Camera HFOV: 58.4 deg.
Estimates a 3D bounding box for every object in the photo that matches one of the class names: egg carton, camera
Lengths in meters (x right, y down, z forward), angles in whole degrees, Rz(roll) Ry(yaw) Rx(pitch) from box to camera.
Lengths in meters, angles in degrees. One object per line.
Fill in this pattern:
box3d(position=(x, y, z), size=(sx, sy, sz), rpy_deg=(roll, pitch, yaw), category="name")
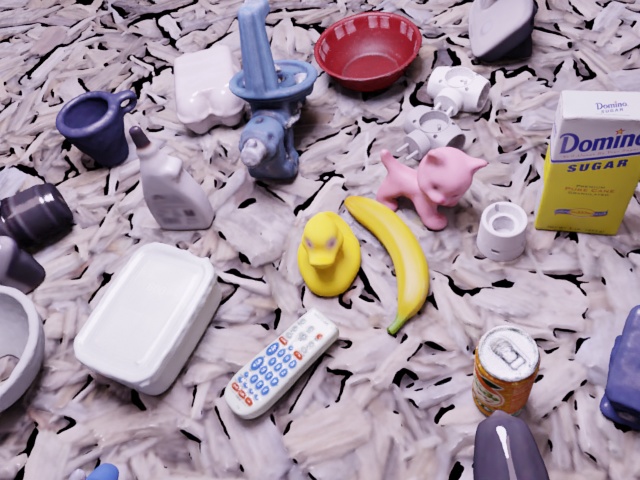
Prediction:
box3d(position=(-0.169, -0.234, 0.880), size=(0.107, 0.069, 0.150), rpy_deg=(-15, 54, 0), category="egg carton")
box3d(position=(-0.402, -0.015, 0.751), size=(0.137, 0.101, 0.143), rpy_deg=(-30, 55, -10), category="camera")

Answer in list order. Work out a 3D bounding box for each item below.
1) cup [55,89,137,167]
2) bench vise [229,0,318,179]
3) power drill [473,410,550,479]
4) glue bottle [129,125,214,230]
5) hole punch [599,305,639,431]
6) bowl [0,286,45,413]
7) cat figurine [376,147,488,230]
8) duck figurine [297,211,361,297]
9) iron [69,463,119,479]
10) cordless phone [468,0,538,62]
box3d(position=(-0.310, -0.162, 0.840), size=(0.118, 0.095, 0.091), rpy_deg=(-34, 56, -13), category="cup")
box3d(position=(-0.061, -0.199, 0.740), size=(0.121, 0.220, 0.207), rpy_deg=(-12, 54, 3), category="bench vise")
box3d(position=(0.134, 0.258, 0.387), size=(0.075, 0.209, 0.229), rpy_deg=(-7, 54, 6), category="power drill")
box3d(position=(-0.192, -0.076, 0.708), size=(0.078, 0.173, 0.037), rpy_deg=(0, 55, 12), category="glue bottle")
box3d(position=(0.321, 0.125, 0.517), size=(0.108, 0.091, 0.101), rpy_deg=(17, 60, 22), category="hole punch")
box3d(position=(-0.383, 0.140, 0.653), size=(0.167, 0.075, 0.167), rpy_deg=(-5, 54, 8), category="bowl")
box3d(position=(0.128, -0.076, 0.680), size=(0.127, 0.118, 0.067), rpy_deg=(21, 62, 24), category="cat figurine")
box3d(position=(0.006, 0.002, 0.668), size=(0.077, 0.086, 0.104), rpy_deg=(-2, 55, 10), category="duck figurine")
box3d(position=(-0.232, 0.311, 0.462), size=(0.118, 0.142, 0.258), rpy_deg=(17, 60, 22), category="iron")
box3d(position=(0.263, -0.364, 0.816), size=(0.094, 0.185, 0.147), rpy_deg=(-3, 55, 9), category="cordless phone")
